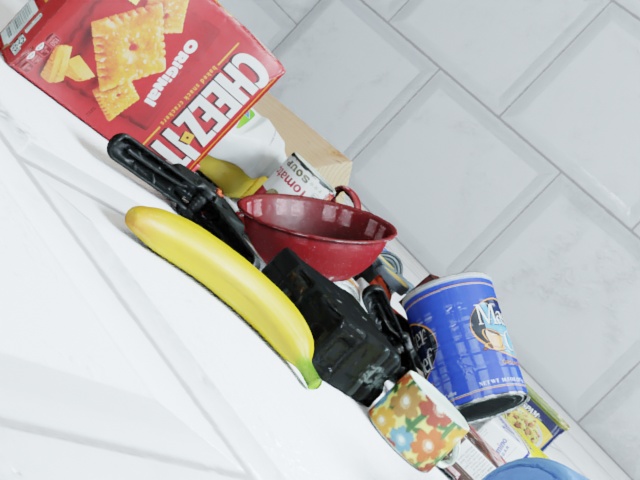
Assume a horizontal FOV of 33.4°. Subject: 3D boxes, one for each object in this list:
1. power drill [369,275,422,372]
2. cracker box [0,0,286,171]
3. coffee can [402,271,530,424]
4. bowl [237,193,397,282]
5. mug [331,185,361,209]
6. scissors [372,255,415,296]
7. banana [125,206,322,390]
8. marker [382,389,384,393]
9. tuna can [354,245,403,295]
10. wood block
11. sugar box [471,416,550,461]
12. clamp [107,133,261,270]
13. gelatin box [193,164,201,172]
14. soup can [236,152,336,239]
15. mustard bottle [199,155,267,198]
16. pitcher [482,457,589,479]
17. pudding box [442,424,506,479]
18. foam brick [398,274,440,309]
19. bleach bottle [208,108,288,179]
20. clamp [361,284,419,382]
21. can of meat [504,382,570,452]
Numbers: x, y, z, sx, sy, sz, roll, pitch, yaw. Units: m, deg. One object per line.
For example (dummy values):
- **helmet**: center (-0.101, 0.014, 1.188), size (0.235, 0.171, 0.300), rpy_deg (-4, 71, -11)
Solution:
- **power drill**: center (0.120, 0.126, 1.324), size (0.187, 0.057, 0.184), rpy_deg (44, 6, 5)
- **cracker box**: center (-0.160, -0.171, 0.987), size (0.213, 0.164, 0.072), rpy_deg (39, 10, -40)
- **coffee can**: center (0.156, 0.118, 1.150), size (0.102, 0.103, 0.140), rpy_deg (34, 38, -60)
- **bowl**: center (-0.007, 0.001, 1.059), size (0.162, 0.055, 0.162), rpy_deg (10, 14, -3)
- **mug**: center (0.007, -0.012, 1.268), size (0.093, 0.117, 0.081), rpy_deg (17, 30, -52)
- **scissors**: center (0.111, 0.065, 1.336), size (0.201, 0.016, 0.096), rpy_deg (41, 9, -35)
- **banana**: center (-0.067, 0.032, 0.806), size (0.197, 0.037, 0.070), rpy_deg (42, 5, -18)
- **marker**: center (0.022, 0.103, 1.000), size (0.020, 0.020, 0.121), rpy_deg (38, 8, -46)
- **tuna can**: center (0.063, 0.044, 1.385), size (0.086, 0.086, 0.034), rpy_deg (39, 6, -43)
- **wood block**: center (-0.060, -0.106, 1.371), size (0.090, 0.090, 0.206), rpy_deg (-12, 39, -34)
- **sugar box**: center (0.241, 0.262, 1.246), size (0.176, 0.048, 0.093), rpy_deg (44, 6, -7)
- **clamp**: center (-0.117, -0.039, 0.967), size (0.164, 0.036, 0.210), rpy_deg (44, 4, -8)
- **gelatin box**: center (-0.168, -0.106, 1.131), size (0.073, 0.030, 0.089), rpy_deg (41, 7, -28)
- **soup can**: center (-0.040, -0.038, 1.177), size (0.068, 0.102, 0.068), rpy_deg (44, 6, -6)
- **mustard bottle**: center (-0.128, -0.108, 1.281), size (0.191, 0.058, 0.096), rpy_deg (44, 14, -6)
- **pitcher**: center (0.199, 0.236, 0.742), size (0.242, 0.145, 0.149), rpy_deg (37, -20, -33)
- **pudding box**: center (0.147, 0.210, 0.999), size (0.090, 0.039, 0.113), rpy_deg (44, 6, -3)
- **foam brick**: center (0.141, 0.086, 1.255), size (0.078, 0.051, 0.053), rpy_deg (50, 10, 16)
- **bleach bottle**: center (-0.131, -0.142, 1.205), size (0.250, 0.068, 0.102), rpy_deg (38, 41, -16)
- **clamp**: center (0.083, 0.123, 1.112), size (0.171, 0.039, 0.120), rpy_deg (57, 17, -66)
- **can of meat**: center (0.248, 0.228, 1.342), size (0.102, 0.084, 0.057), rpy_deg (44, 6, 6)
